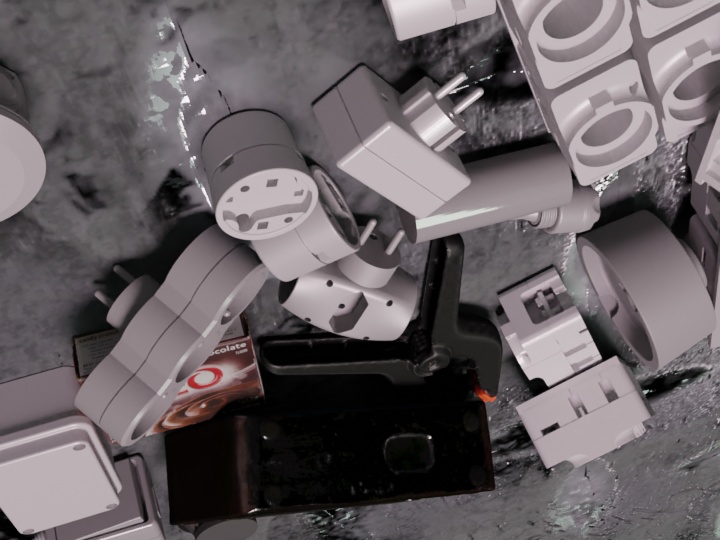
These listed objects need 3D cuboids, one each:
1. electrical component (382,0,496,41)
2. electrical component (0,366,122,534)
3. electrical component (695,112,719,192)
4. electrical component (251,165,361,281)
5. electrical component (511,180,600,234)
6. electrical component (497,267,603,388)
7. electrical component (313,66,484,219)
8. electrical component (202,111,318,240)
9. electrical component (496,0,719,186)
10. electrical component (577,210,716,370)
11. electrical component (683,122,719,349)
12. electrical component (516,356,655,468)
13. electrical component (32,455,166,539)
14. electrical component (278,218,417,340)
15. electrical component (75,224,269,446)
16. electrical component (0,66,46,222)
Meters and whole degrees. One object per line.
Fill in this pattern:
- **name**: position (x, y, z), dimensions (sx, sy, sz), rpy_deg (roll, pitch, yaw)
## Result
- **electrical component**: position (0.032, -0.138, 0.498), dimensions (0.047, 0.055, 0.055), rpy_deg (-19, 146, 4)
- **electrical component**: position (-0.212, 0.124, 0.725), dimensions (0.078, 0.057, 0.113), rpy_deg (-16, 146, -9)
- **electrical component**: position (0.283, -0.114, 0.600), dimensions (0.186, 0.060, 0.105), rpy_deg (-36, 151, -21)
- **electrical component**: position (-0.034, -0.025, 0.619), dimensions (0.047, 0.055, 0.055), rpy_deg (-27, 146, 15)
- **electrical component**: position (0.123, -0.040, 0.701), dimensions (0.061, 0.035, 0.035), rpy_deg (-5, 143, -18)
- **electrical component**: position (0.142, 0.047, 0.817), dimensions (0.056, 0.050, 0.089), rpy_deg (-28, 146, 8)
- **electrical component**: position (0.032, -0.079, 0.585), dimensions (0.076, 0.047, 0.083), rpy_deg (-37, 144, 20)
- **electrical component**: position (-0.055, -0.051, 0.575), dimensions (0.055, 0.047, 0.055), rpy_deg (-15, 146, -10)
- **electrical component**: position (0.137, -0.129, 0.561), dimensions (0.105, 0.060, 0.186), rpy_deg (-27, 146, 8)
- **electrical component**: position (0.206, 0.009, 0.754), dimensions (0.060, 0.108, 0.108), rpy_deg (-29, 146, 0)
- **electrical component**: position (0.285, -0.039, 0.739), dimensions (0.105, 0.060, 0.186), rpy_deg (-15, 136, -1)
- **electrical component**: position (0.193, 0.121, 0.894), dimensions (0.089, 0.061, 0.150), rpy_deg (-29, 166, 11)
- **electrical component**: position (-0.202, 0.187, 0.814), dimensions (0.096, 0.061, 0.061), rpy_deg (-15, 146, -10)
- **electrical component**: position (0.000, 0.000, 0.663), dimensions (0.077, 0.043, 0.079), rpy_deg (19, 128, -18)
- **electrical component**: position (-0.123, 0.028, 0.632), dimensions (0.138, 0.074, 0.052), rpy_deg (-52, 172, 5)
- **electrical component**: position (-0.187, -0.059, 0.489), dimensions (0.080, 0.051, 0.080), rpy_deg (-15, 146, -10)
